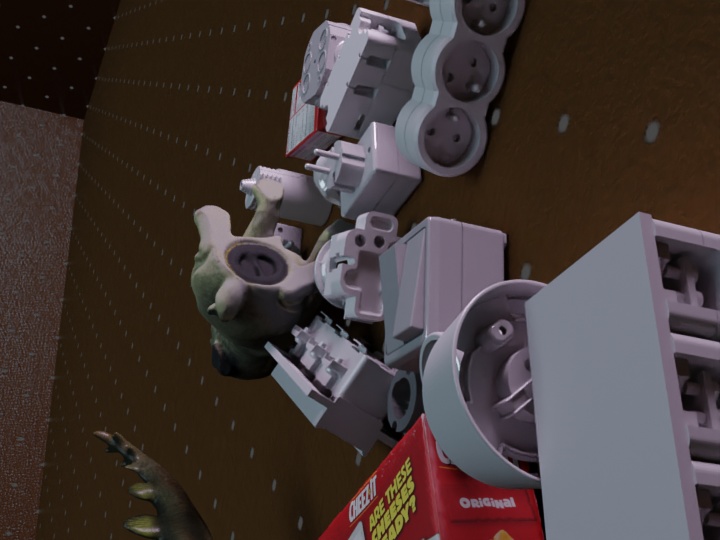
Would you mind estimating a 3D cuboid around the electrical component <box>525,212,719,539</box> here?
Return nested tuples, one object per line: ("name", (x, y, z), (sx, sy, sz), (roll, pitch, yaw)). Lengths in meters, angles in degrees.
("electrical component", (0.122, 0.067, 0.436), (0.089, 0.062, 0.150), (132, 143, -54))

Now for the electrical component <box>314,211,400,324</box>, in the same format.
("electrical component", (0.000, 0.000, 0.796), (0.057, 0.058, 0.078), (167, 112, -65))

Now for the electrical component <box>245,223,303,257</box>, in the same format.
("electrical component", (-0.079, -0.006, 1.020), (0.076, 0.047, 0.083), (148, 131, -60))

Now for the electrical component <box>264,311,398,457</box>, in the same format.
("electrical component", (-0.015, 0.078, 0.782), (0.063, 0.079, 0.121), (-56, 22, -1))

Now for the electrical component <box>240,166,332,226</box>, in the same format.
("electrical component", (-0.069, -0.069, 0.977), (0.043, 0.081, 0.043), (-169, 90, -69))

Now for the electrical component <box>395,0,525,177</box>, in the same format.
("electrical component", (0.059, -0.135, 0.718), (0.074, 0.052, 0.138), (-141, 64, -67))

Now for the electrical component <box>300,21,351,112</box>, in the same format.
("electrical component", (-0.016, -0.175, 0.936), (0.080, 0.051, 0.080), (-169, 90, -70))

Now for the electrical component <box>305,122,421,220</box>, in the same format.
("electrical component", (-0.003, -0.076, 0.813), (0.065, 0.077, 0.047), (128, 146, -51))

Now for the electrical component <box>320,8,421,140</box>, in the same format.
("electrical component", (0.012, -0.149, 0.841), (0.050, 0.056, 0.089), (-104, 32, -48))

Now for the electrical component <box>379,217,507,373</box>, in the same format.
("electrical component", (0.048, 0.011, 0.658), (0.062, 0.061, 0.096), (141, 136, -59))

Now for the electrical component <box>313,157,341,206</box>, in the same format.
("electrical component", (-0.018, -0.081, 0.905), (0.062, 0.043, 0.043), (-125, 50, -64))

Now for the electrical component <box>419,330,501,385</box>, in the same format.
("electrical component", (0.070, 0.050, 0.573), (0.044, 0.065, 0.044), (27, 121, 60))

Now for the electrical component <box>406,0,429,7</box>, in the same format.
("electrical component", (0.054, -0.241, 0.794), (0.066, 0.047, 0.076), (-164, 87, -69))

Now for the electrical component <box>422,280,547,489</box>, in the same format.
("electrical component", (0.079, 0.055, 0.505), (0.064, 0.099, 0.099), (133, 143, -65))
